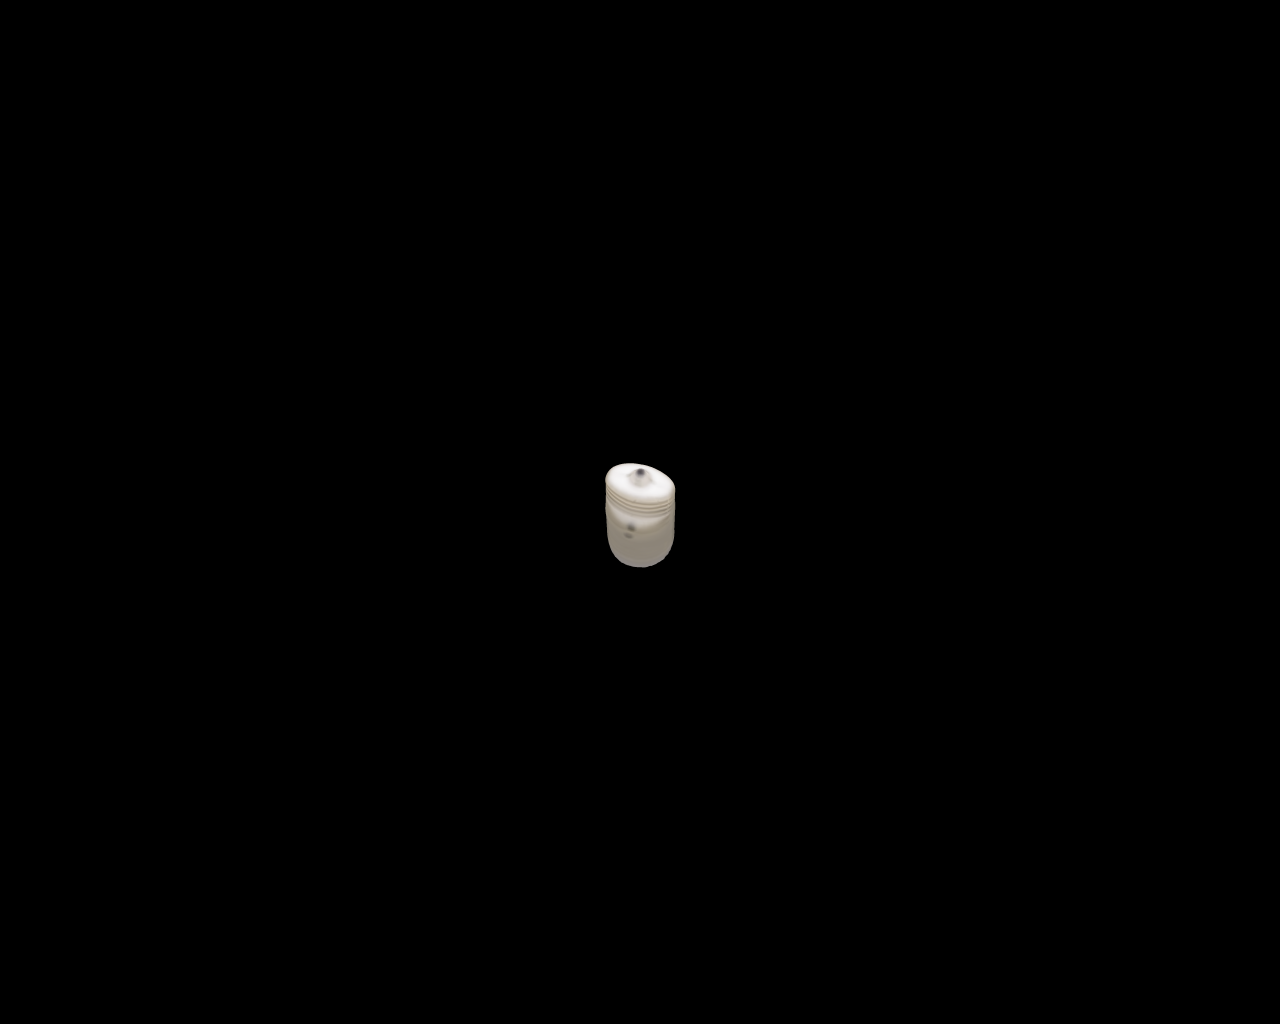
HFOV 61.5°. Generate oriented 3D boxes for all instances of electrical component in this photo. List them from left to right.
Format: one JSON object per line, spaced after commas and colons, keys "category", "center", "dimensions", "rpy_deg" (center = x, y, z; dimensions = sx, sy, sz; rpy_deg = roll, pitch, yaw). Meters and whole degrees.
{"category": "electrical component", "center": [0.001, -0.003, 0.650], "dimensions": [0.043, 0.043, 0.080], "rpy_deg": [0, -33, 0]}
